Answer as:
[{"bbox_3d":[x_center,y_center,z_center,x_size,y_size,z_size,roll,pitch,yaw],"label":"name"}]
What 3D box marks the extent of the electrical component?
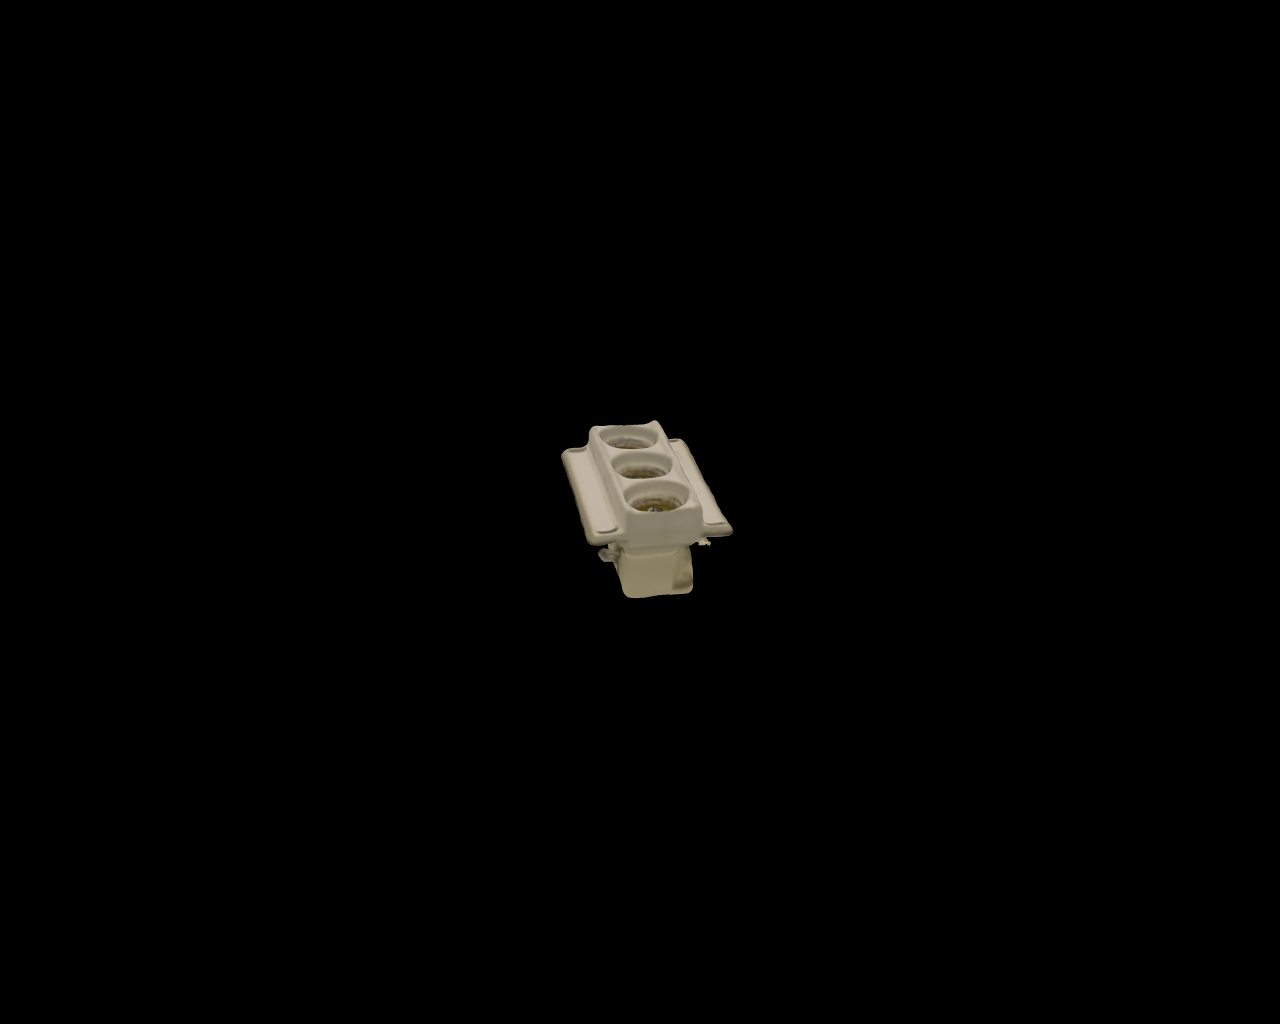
[{"bbox_3d":[0.001,-0.003,0.650,0.079,0.063,0.121,-5,29,-10],"label":"electrical component"}]
